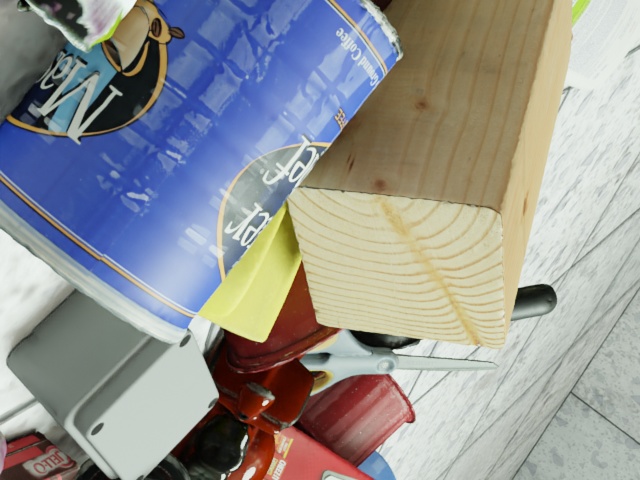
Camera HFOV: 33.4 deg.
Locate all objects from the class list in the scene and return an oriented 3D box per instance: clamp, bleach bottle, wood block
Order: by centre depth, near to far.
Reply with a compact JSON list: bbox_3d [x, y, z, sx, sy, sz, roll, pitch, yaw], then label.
[{"bbox_3d":[0.063,-0.061,0.511,0.091,0.090,0.206,78,25,-46],"label":"wood block"},{"bbox_3d":[0.159,-0.166,0.725,0.103,0.068,0.250,-59,157,14],"label":"bleach bottle"},{"bbox_3d":[0.073,0.067,0.852,0.209,0.036,0.165,-11,178,-37],"label":"clamp"}]

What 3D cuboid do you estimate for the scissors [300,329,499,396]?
[{"bbox_3d":[0.039,0.075,0.780,0.201,0.016,0.096,-8,125,-11],"label":"scissors"}]

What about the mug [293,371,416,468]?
[{"bbox_3d":[0.021,0.153,0.923,0.081,0.093,0.117,-40,163,-17],"label":"mug"}]

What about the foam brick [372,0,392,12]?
[{"bbox_3d":[0.018,-0.141,0.472,0.078,0.051,0.053,-52,160,-1],"label":"foam brick"}]

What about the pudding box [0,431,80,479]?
[{"bbox_3d":[-0.185,0.162,0.556,0.114,0.039,0.089,-59,160,20],"label":"pudding box"}]

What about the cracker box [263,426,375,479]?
[{"bbox_3d":[-0.011,0.251,0.808,0.072,0.213,0.164,-12,-134,59],"label":"cracker box"}]

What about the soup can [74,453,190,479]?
[{"bbox_3d":[-0.109,0.177,0.621,0.068,0.069,0.102,-36,147,-38],"label":"soup can"}]

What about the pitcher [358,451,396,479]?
[{"bbox_3d":[-0.018,0.269,0.974,0.242,0.149,0.145,-28,111,-55],"label":"pitcher"}]

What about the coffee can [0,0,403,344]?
[{"bbox_3d":[-0.051,-0.047,0.403,0.140,0.103,0.102,-52,160,-2],"label":"coffee can"}]

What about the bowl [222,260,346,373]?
[{"bbox_3d":[-0.004,0.001,0.595,0.162,0.055,0.162,-36,-166,10],"label":"bowl"}]
